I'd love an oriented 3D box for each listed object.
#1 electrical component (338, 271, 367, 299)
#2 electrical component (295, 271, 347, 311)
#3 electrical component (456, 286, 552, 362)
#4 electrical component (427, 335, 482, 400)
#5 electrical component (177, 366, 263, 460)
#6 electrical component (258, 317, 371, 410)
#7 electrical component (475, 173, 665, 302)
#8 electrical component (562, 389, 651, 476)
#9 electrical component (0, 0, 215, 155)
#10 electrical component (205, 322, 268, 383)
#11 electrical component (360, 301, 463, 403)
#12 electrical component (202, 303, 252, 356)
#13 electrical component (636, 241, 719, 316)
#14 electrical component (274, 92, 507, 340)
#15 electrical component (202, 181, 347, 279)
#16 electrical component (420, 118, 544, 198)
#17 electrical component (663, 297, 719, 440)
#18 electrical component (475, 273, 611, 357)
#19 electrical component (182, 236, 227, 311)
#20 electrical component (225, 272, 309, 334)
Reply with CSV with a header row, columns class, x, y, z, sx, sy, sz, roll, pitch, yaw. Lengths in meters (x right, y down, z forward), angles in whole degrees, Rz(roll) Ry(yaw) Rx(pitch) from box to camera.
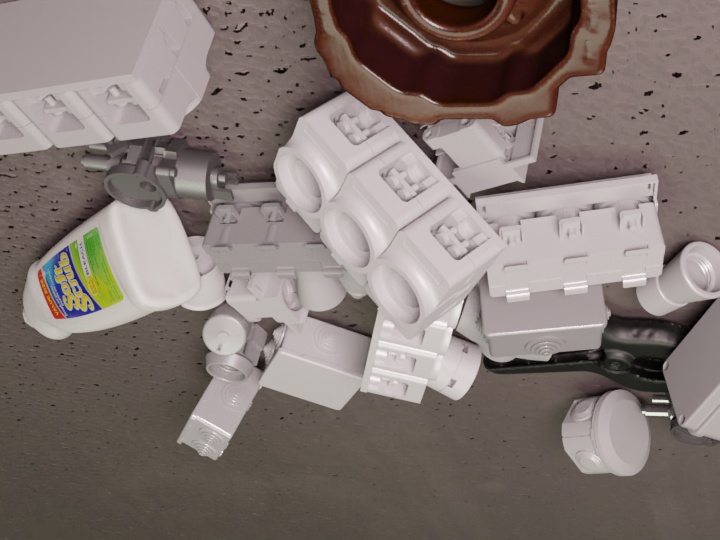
class,x,y,z,sx,sy,sz,roll,pitch,yaw
electrical component,0.000,0.000,0.891,0.040,0.040,0.078,12,150,3
electrical component,-0.038,-0.001,0.906,0.044,0.044,0.065,4,144,15
electrical component,0.118,0.049,0.871,0.077,0.043,0.079,19,148,4
electrical component,0.078,0.085,0.991,0.047,0.055,0.055,25,148,-12
electrical component,-0.145,0.144,1.135,0.048,0.099,0.099,30,148,-3
electrical component,-0.043,0.088,1.048,0.100,0.048,0.099,19,149,-10
electrical component,0.145,-0.021,0.747,0.121,0.063,0.078,-8,146,6
electrical component,0.235,0.155,1.020,0.080,0.080,0.051,33,150,-30
electrical component,-0.178,-0.129,0.697,0.150,0.089,0.061,-3,146,26
electrical component,-0.123,0.077,1.054,0.048,0.055,0.066,-8,144,32
electrical component,0.045,0.038,0.887,0.062,0.089,0.150,13,150,1
electrical component,-0.120,0.049,0.994,0.040,0.078,0.040,1,109,4
electrical component,0.241,0.010,0.814,0.044,0.044,0.065,22,153,-15
electrical component,0.014,-0.036,0.728,0.150,0.062,0.089,49,151,11
electrical component,-0.057,-0.032,0.838,0.121,0.063,0.078,-1,147,23
electrical component,0.078,-0.087,0.715,0.081,0.042,0.064,-14,137,38
electrical component,0.292,0.072,0.830,0.057,0.078,0.113,18,127,-14
electrical component,0.134,0.016,0.806,0.100,0.099,0.048,-6,151,7
electrical component,-0.143,0.009,0.960,0.043,0.043,0.081,11,150,5
electrical component,-0.081,0.020,0.956,0.064,0.042,0.081,-5,144,32
